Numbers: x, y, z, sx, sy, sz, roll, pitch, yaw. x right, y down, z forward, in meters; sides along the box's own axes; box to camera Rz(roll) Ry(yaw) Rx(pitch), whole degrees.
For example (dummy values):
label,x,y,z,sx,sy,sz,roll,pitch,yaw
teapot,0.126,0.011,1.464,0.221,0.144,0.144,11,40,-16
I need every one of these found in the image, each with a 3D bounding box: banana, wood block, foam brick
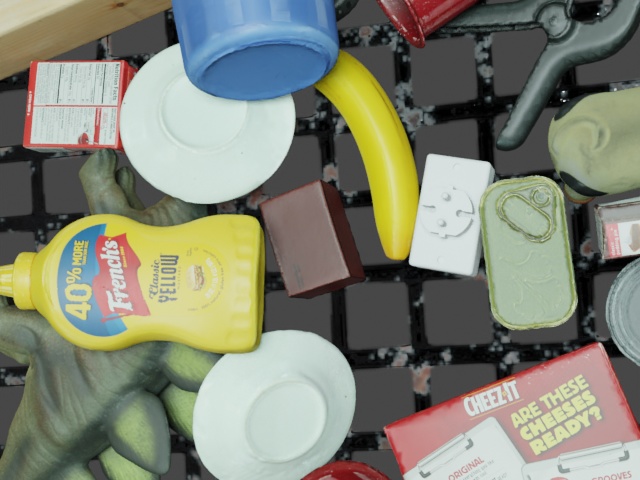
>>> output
label,x,y,z,sx,sy,sz,roll,pitch,yaw
banana,0.031,-0.081,0.817,0.070,0.037,0.198,-40,75,30
wood block,-0.216,-0.208,0.860,0.206,0.090,0.090,-19,82,12
foam brick,-0.005,0.001,0.811,0.053,0.051,0.078,-19,82,14

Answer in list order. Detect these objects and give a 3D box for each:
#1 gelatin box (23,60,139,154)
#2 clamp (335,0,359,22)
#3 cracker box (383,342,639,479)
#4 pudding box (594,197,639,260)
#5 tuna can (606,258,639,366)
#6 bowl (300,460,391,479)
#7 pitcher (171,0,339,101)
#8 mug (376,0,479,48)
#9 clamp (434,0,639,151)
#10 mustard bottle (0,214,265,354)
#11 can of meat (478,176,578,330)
label,x,y,z,sx,sy,sz,roll,pitch,yaw
gelatin box,-0.196,-0.109,0.879,0.089,0.030,0.073,2,85,15
clamp,0.006,-0.242,0.832,0.210,0.036,0.165,-44,76,4
cracker box,0.162,0.199,0.743,0.164,0.072,0.214,-24,80,11
pudding box,0.232,-0.012,0.718,0.090,0.113,0.039,-9,89,14
tuna can,0.245,0.051,0.750,0.086,0.033,0.086,-1,86,15
bowl,0.024,0.243,0.762,0.162,0.055,0.162,-26,51,37
pitcher,-0.047,-0.231,0.755,0.144,0.149,0.243,-4,73,-18
mug,0.074,-0.208,0.764,0.081,0.093,0.117,-34,86,-1
clamp,0.164,-0.161,0.781,0.172,0.039,0.120,-41,82,15
mustard bottle,-0.136,0.030,0.750,0.191,0.058,0.096,1,80,3
can of meat,0.147,0.011,0.752,0.057,0.084,0.102,-8,85,12
